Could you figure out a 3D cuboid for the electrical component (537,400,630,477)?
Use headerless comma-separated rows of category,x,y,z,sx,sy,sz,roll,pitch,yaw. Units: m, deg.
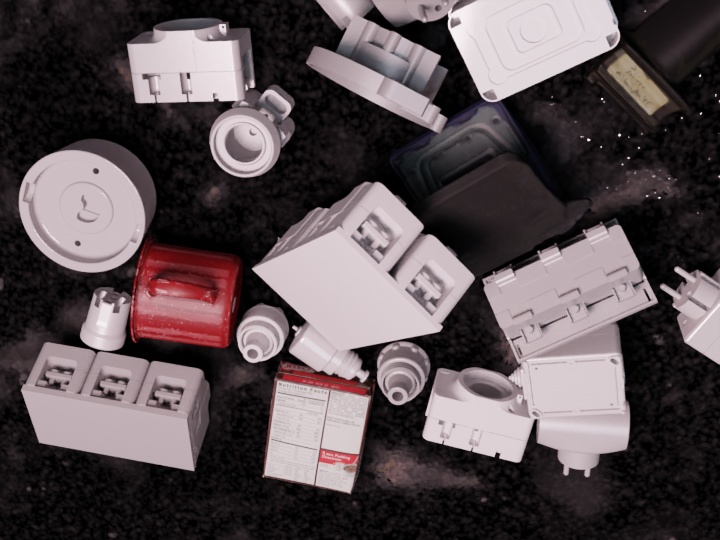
electrical component,0.196,0.150,0.957,0.077,0.044,0.079,4,115,7

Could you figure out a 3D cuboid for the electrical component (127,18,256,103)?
electrical component,-0.134,-0.168,0.858,0.089,0.050,0.055,0,114,8

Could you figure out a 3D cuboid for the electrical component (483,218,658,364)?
electrical component,0.167,0.013,0.874,0.121,0.063,0.078,-25,66,11

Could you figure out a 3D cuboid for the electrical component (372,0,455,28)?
electrical component,0.049,-0.211,0.798,0.077,0.079,0.043,-33,131,20

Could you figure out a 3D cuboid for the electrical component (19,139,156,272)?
electrical component,-0.226,-0.059,0.914,0.108,0.060,0.108,3,114,7

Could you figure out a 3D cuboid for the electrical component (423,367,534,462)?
electrical component,0.107,0.125,0.955,0.089,0.050,0.055,14,115,2

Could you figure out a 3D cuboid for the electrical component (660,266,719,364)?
electrical component,0.285,0.025,0.886,0.077,0.047,0.065,32,114,-6

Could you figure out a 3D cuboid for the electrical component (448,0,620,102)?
electrical component,0.130,-0.186,0.808,0.113,0.057,0.078,-23,109,17

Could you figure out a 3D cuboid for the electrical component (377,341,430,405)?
electrical component,0.036,0.095,0.945,0.048,0.062,0.048,3,114,7

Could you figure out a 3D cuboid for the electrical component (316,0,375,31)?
electrical component,-0.015,-0.213,0.827,0.040,0.040,0.046,-33,111,20

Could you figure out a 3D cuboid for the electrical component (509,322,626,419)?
electrical component,0.176,0.084,0.920,0.096,0.061,0.061,-5,119,13

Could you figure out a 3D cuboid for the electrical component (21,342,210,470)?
electrical component,-0.218,0.122,0.983,0.150,0.061,0.089,9,140,5

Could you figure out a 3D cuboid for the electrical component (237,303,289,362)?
electrical component,-0.088,0.059,0.947,0.043,0.062,0.043,3,114,7

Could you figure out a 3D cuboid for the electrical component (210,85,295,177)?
electrical component,-0.090,-0.109,0.875,0.058,0.057,0.078,39,113,-10

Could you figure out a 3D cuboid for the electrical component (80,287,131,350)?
electrical component,-0.229,0.044,0.974,0.040,0.040,0.046,18,109,0

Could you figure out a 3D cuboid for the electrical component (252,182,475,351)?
electrical component,0.000,0.000,0.853,0.105,0.060,0.186,44,157,-12

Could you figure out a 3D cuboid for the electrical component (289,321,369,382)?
electrical component,-0.027,0.073,0.957,0.078,0.040,0.040,35,114,-8
